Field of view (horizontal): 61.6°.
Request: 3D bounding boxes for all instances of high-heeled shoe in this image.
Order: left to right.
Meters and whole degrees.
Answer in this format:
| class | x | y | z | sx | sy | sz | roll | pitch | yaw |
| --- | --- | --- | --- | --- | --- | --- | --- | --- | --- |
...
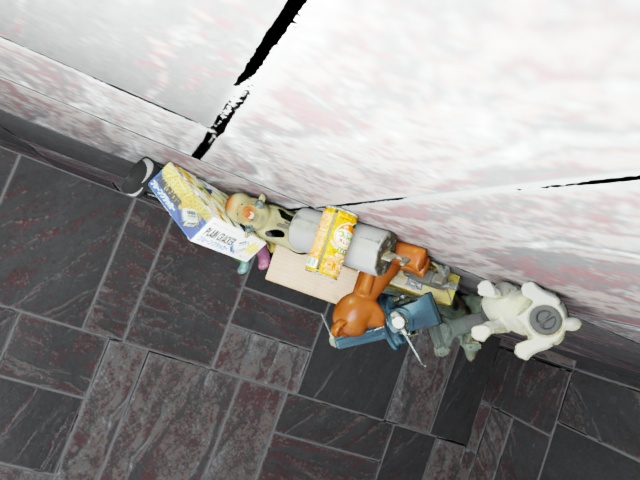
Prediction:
| class | x | y | z | sx | sy | sz | roll | pitch | yaw |
| --- | --- | --- | --- | --- | --- | --- | --- | --- | --- |
| high-heeled shoe | -0.306 | -0.094 | 1.088 | 0.145 | 0.086 | 0.249 | 35 | -172 | -7 |

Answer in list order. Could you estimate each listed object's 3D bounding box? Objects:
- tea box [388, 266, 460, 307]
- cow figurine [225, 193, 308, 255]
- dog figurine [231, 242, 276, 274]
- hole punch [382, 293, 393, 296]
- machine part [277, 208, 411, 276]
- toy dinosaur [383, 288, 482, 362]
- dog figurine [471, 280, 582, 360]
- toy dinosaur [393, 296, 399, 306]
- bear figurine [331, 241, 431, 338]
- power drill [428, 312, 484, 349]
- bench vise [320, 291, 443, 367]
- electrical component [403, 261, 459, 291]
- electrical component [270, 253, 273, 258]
| class | x | y | z | sx | sy | sz | roll | pitch | yaw |
| --- | --- | --- | --- | --- | --- | --- | --- | --- | --- |
| tea box | 0.202 | 0.083 | 1.150 | 0.170 | 0.068 | 0.098 | 20 | 172 | 5 |
| cow figurine | -0.089 | -0.030 | 1.016 | 0.195 | 0.085 | 0.127 | 25 | 180 | -21 |
| dog figurine | -0.192 | -0.034 | 1.292 | 0.109 | 0.191 | 0.219 | -6 | 129 | 37 |
| hole punch | 0.131 | 0.094 | 1.335 | 0.092 | 0.115 | 0.142 | 35 | 167 | -37 |
| machine part | 0.036 | 0.001 | 0.893 | 0.244 | 0.079 | 0.079 | 16 | 174 | 27 |
| toy dinosaur | 0.274 | 0.153 | 1.290 | 0.404 | 0.192 | 0.131 | 38 | 129 | -12 |
| dog figurine | 0.355 | 0.121 | 0.924 | 0.173 | 0.121 | 0.190 | 21 | -170 | 27 |
| toy dinosaur | 0.314 | 0.178 | 1.503 | 0.471 | 0.105 | 0.199 | 8 | 176 | -41 |
| bear figurine | 0.103 | 0.094 | 0.949 | 0.132 | 0.195 | 0.120 | 17 | 171 | 18 |
| power drill | 0.338 | 0.174 | 1.135 | 0.207 | 0.086 | 0.232 | -8 | 168 | -2 |
| bench vise | 0.124 | 0.174 | 1.073 | 0.241 | 0.128 | 0.223 | -21 | -176 | 16 |
| electrical component | 0.215 | 0.066 | 1.054 | 0.078 | 0.045 | 0.102 | 22 | 174 | -37 |
| electrical component | -0.100 | 0.027 | 1.476 | 0.058 | 0.115 | 0.134 | 25 | 171 | -28 |
